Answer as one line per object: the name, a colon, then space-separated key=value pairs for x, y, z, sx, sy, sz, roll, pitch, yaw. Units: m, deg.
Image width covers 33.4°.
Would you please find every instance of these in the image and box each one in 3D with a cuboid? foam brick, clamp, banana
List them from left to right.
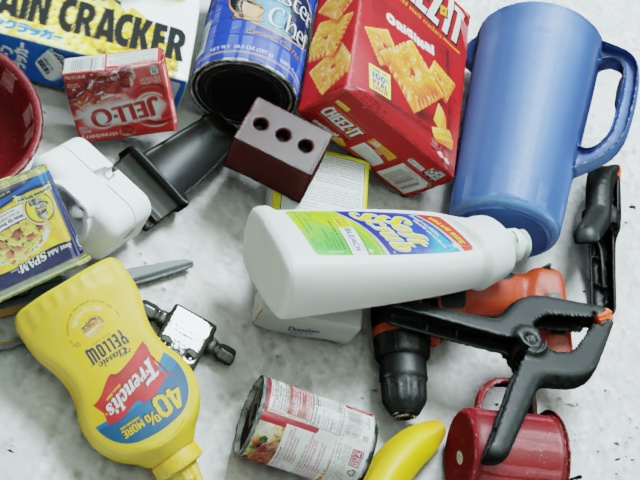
foam brick: x=-0.037 y=-0.080 z=0.947 sx=0.078 sy=0.051 sz=0.053 roll=26 pitch=60 yaw=2
banana: x=0.052 y=0.226 z=0.883 sx=0.069 sy=0.037 sz=0.197 roll=39 pitch=56 yaw=-27
clamp: x=0.166 y=0.090 z=0.923 sx=0.209 sy=0.036 sz=0.165 roll=-21 pitch=59 yaw=-33
clamp: x=0.279 y=-0.021 z=1.066 sx=0.039 sy=0.120 sz=0.171 roll=-2 pitch=53 yaw=18

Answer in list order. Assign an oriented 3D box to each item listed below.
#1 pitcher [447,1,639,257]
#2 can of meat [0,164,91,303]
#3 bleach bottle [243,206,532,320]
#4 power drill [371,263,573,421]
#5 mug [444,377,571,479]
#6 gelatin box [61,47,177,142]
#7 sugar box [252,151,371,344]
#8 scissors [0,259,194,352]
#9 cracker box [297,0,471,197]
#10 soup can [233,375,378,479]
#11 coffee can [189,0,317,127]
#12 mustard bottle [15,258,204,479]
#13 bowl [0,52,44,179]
pitcher: x=0.211 y=-0.107 z=1.060 sx=0.145 sy=0.149 sz=0.242 roll=28 pitch=60 yaw=-20
can of meat: x=-0.243 y=-0.003 z=0.832 sx=0.101 sy=0.058 sz=0.084 roll=-27 pitch=104 yaw=-30
bleach bottle: x=0.067 y=0.009 z=0.920 sx=0.250 sy=0.068 sz=0.103 roll=-5 pitch=37 yaw=-25
power drill: x=0.136 y=0.081 z=0.976 sx=0.187 sy=0.057 sz=0.184 roll=9 pitch=63 yaw=-18
mug: x=0.158 y=0.176 z=0.913 sx=0.081 sy=0.093 sz=0.117 roll=8 pitch=77 yaw=-12
gelatin box: x=-0.175 y=-0.126 z=0.937 sx=0.089 sy=0.073 sz=0.030 roll=-7 pitch=41 yaw=0
sugar box: x=-0.007 y=0.001 z=0.970 sx=0.093 sy=0.048 sz=0.176 roll=12 pitch=63 yaw=-12
scissors: x=-0.212 y=0.026 z=0.894 sx=0.201 sy=0.016 sz=0.096 roll=-29 pitch=77 yaw=-31
cracker box: x=0.070 y=-0.175 z=1.040 sx=0.164 sy=0.072 sz=0.213 roll=35 pitch=52 yaw=-36
soup can: x=-0.012 y=0.158 z=0.871 sx=0.102 sy=0.069 sz=0.068 roll=21 pitch=58 yaw=-11
coffee can: x=-0.061 y=-0.191 z=1.016 sx=0.102 sy=0.103 sz=0.140 roll=17 pitch=59 yaw=-13
mustard bottle: x=-0.150 y=0.116 z=0.837 sx=0.096 sy=0.058 sz=0.191 roll=-33 pitch=87 yaw=-20
bowl: x=-0.316 y=-0.093 z=0.892 sx=0.162 sy=0.055 sz=0.162 roll=9 pitch=61 yaw=-17
